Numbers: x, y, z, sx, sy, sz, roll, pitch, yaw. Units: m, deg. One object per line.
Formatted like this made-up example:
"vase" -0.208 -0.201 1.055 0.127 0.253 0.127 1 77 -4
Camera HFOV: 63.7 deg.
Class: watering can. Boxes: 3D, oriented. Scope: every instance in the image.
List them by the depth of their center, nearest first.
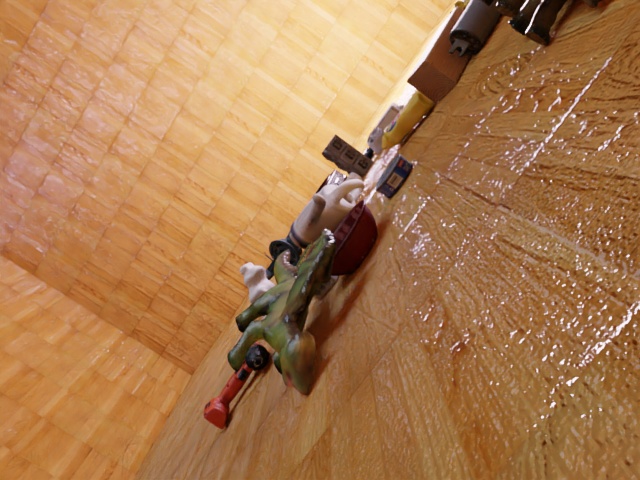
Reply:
"watering can" 0.004 -0.065 1.284 0.221 0.104 0.350 -48 -10 23

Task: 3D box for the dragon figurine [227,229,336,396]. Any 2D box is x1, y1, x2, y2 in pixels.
"dragon figurine" -0.035 0.083 0.857 0.238 0.121 0.420 -49 22 33

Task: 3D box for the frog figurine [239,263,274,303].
"frog figurine" -0.178 0.146 1.508 0.121 0.159 0.139 -56 5 18
